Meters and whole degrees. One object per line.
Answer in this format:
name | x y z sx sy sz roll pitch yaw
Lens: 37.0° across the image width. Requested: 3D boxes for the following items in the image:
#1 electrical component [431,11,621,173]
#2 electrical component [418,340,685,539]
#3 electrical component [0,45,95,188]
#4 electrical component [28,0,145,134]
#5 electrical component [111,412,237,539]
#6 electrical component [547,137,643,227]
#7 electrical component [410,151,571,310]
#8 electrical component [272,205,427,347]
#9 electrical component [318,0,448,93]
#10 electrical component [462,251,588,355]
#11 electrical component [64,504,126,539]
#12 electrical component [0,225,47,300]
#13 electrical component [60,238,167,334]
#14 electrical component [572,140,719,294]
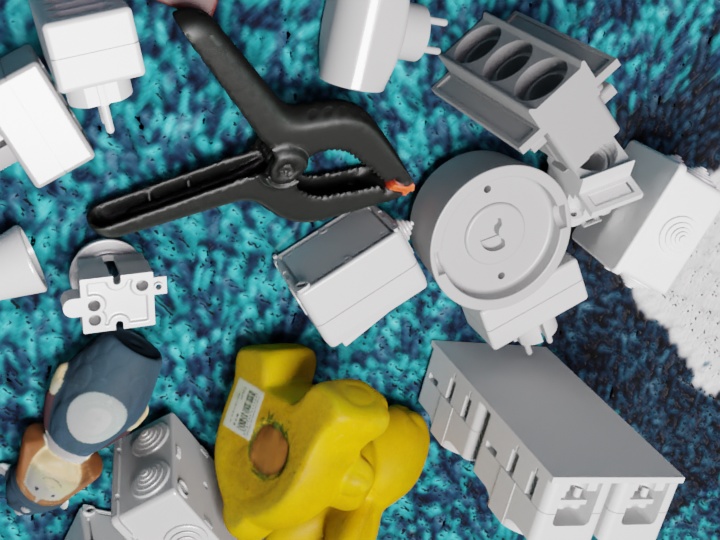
electrical component | 0.109 -0.115 0.696 0.079 0.121 0.063 -43 125 1
electrical component | 0.129 0.123 0.780 0.105 0.186 0.060 5 112 -24
electrical component | -0.207 -0.080 0.625 0.077 0.047 0.065 -31 122 -6
electrical component | -0.151 -0.115 0.610 0.047 0.083 0.075 -16 119 -15
electrical component | -0.126 0.159 0.745 0.048 0.099 0.099 -28 122 7
electrical component | 0.161 -0.068 0.769 0.042 0.081 0.063 -20 149 -12
electrical component | 0.087 -0.033 0.763 0.108 0.060 0.108 -9 117 -19
electrical component | 0.000 0.000 0.741 0.096 0.061 0.061 -33 123 -5
electrical component | 0.019 -0.154 0.686 0.079 0.043 0.077 4 112 -24
electrical component | 0.127 0.031 0.818 0.083 0.047 0.075 -28 122 -8
electrical component | -0.174 0.222 0.755 0.062 0.096 0.061 19 110 -29
electrical component | -0.226 0.003 0.659 0.055 0.045 0.045 -23 121 -10
electrical component | -0.158 0.009 0.684 0.066 0.055 0.048 -7 116 -19
electrical component | 0.212 -0.039 0.790 0.048 0.099 0.099 27 102 -17
